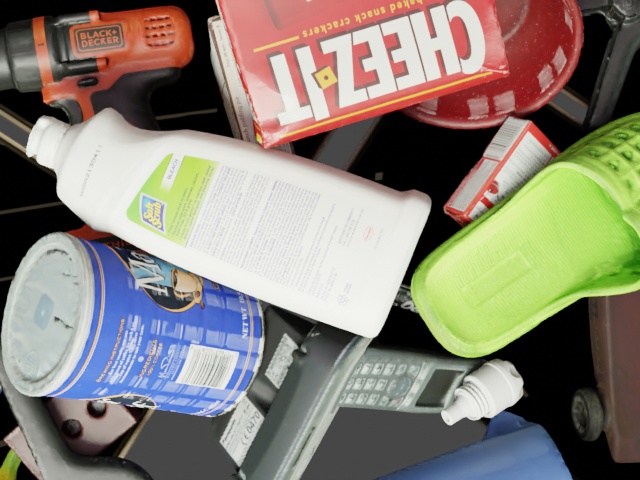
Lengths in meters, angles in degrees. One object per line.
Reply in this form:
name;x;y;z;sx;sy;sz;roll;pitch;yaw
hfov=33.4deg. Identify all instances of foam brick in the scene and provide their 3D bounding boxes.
foam brick;-0.172;0.130;0.752;0.078;0.051;0.053;-41;92;-6

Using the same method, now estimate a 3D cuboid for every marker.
marker;0.078;0.048;0.798;0.121;0.020;0.020;19;85;-5

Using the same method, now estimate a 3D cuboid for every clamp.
clamp;-0.181;0.183;0.701;0.210;0.036;0.164;36;79;-10
clamp;0.219;-0.180;0.814;0.120;0.039;0.171;42;85;-6

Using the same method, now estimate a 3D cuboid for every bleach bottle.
bleach bottle;-0.063;-0.027;0.682;0.251;0.068;0.102;22;89;1

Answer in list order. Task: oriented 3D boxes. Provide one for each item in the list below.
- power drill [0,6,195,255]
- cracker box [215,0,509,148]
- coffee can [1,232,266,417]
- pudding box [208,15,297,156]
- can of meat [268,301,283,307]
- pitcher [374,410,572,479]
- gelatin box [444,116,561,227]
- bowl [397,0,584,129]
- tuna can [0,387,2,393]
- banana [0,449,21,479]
power drill;-0.170;-0.069;0.758;0.184;0.057;0.187;-10;89;-6
cracker box;0.010;-0.182;0.650;0.164;0.072;0.214;-17;106;-1
coffee can;-0.122;0.059;0.703;0.140;0.103;0.103;15;85;-41
pudding box;-0.047;-0.098;0.756;0.039;0.090;0.113;-17;89;-6
can of meat;-0.005;0.001;0.759;0.102;0.084;0.057;-41;92;-6
pitcher;0.063;0.231;0.731;0.242;0.149;0.145;-16;111;-3
gelatin box;0.144;-0.035;0.790;0.073;0.030;0.089;38;85;-31
bowl;0.105;-0.157;0.765;0.162;0.162;0.055;15;46;-5
tuna can;-0.266;0.090;0.753;0.086;0.034;0.086;0;87;-6
banana;-0.189;0.243;0.752;0.069;0.037;0.198;-33;91;-5
